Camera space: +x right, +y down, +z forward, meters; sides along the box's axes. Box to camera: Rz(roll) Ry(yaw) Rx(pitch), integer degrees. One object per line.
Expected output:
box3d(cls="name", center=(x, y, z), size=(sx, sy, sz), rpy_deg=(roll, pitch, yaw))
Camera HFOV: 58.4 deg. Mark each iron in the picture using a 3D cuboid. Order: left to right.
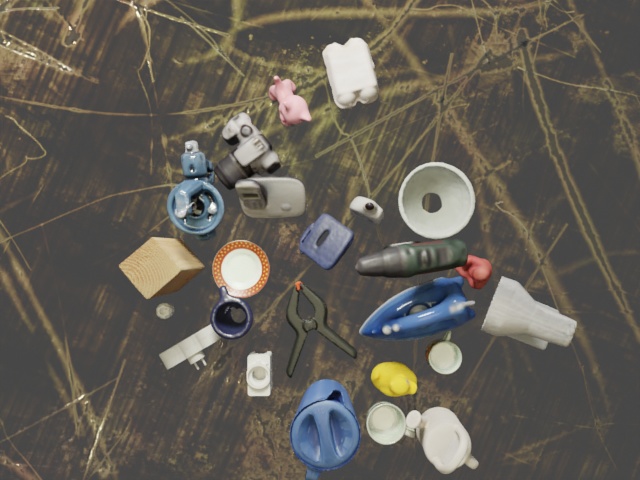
box3d(cls="iron", center=(0.209, 0.167, 1.231), size=(0.258, 0.141, 0.119), rpy_deg=(-21, 88, 1))

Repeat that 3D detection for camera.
box3d(cls="camera", center=(-0.177, -0.188, 1.265), size=(0.137, 0.101, 0.143), rpy_deg=(-38, 88, 0))

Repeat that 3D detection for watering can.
box3d(cls="watering can", center=(0.257, 0.423, 1.199), size=(0.173, 0.194, 0.101), rpy_deg=(15, 89, 1))

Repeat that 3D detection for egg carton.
box3d(cls="egg carton", center=(0.071, -0.372, 1.280), size=(0.107, 0.069, 0.150), rpy_deg=(-15, 89, 1))

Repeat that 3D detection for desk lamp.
box3d(cls="desk lamp", center=(0.426, 0.159, 1.192), size=(0.203, 0.213, 0.118), rpy_deg=(21, 89, 2))

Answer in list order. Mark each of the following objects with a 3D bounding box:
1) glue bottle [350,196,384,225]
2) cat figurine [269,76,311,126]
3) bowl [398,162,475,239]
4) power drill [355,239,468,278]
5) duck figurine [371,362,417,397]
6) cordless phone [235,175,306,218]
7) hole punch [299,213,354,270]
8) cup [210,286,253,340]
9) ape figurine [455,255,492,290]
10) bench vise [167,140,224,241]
box3d(cls="glue bottle", center=(0.103, -0.066, 1.222), size=(0.078, 0.173, 0.037), rpy_deg=(30, 90, 2))
box3d(cls="cat figurine", center=(-0.068, -0.302, 1.257), size=(0.067, 0.117, 0.128), rpy_deg=(-28, 88, 1))
box3d(cls="bowl", center=(0.253, -0.084, 1.269), size=(0.167, 0.074, 0.167), rpy_deg=(0, 89, 1))
box3d(cls="power drill", center=(0.184, 0.042, 1.200), size=(0.229, 0.208, 0.076), rpy_deg=(-9, 88, 1))
box3d(cls="duck figurine", center=(0.165, 0.312, 1.257), size=(0.104, 0.086, 0.077), rpy_deg=(16, 89, 1))
box3d(cls="cordless phone", center=(-0.105, -0.098, 1.219), size=(0.147, 0.185, 0.094), rpy_deg=(-4, 89, 1))
box3d(cls="hole punch", center=(0.012, 0.005, 1.263), size=(0.101, 0.091, 0.109), rpy_deg=(35, 90, 2))
box3d(cls="cup", center=(-0.192, 0.155, 1.261), size=(0.091, 0.095, 0.118), rpy_deg=(-19, 88, 1))
box3d(cls="ape figurine", center=(0.345, 0.071, 1.256), size=(0.076, 0.092, 0.078), rpy_deg=(-7, 89, 1))
box3d(cls="bench vise", center=(-0.280, -0.103, 1.205), size=(0.121, 0.219, 0.207), rpy_deg=(-23, 88, 1))
